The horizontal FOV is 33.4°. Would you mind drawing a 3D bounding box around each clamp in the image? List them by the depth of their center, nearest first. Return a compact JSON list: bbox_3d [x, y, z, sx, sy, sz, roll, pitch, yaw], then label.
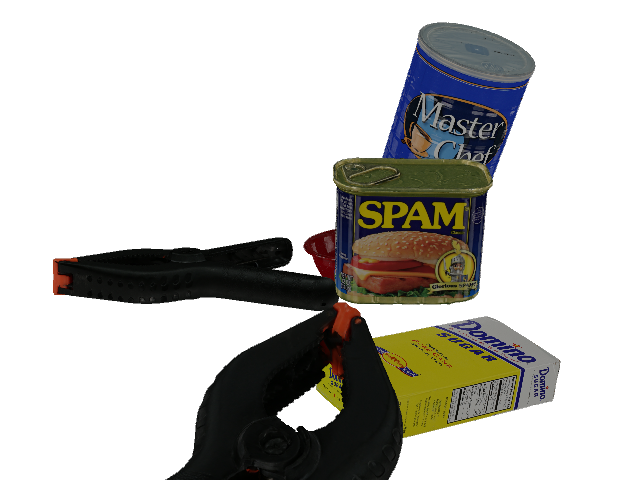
[{"bbox_3d":[-0.009,0.092,0.386,0.120,0.039,0.171,25,49,17],"label":"clamp"},{"bbox_3d":[-0.095,0.027,0.816,0.209,0.036,0.165,-2,11,-21],"label":"clamp"}]

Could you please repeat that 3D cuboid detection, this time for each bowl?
[{"bbox_3d":[0.065,0.026,1.087,0.162,0.055,0.162,-3,13,1],"label":"bowl"}]

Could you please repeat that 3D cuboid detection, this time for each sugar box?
[{"bbox_3d":[0.095,0.107,0.854,0.175,0.048,0.093,-10,27,-31],"label":"sugar box"}]

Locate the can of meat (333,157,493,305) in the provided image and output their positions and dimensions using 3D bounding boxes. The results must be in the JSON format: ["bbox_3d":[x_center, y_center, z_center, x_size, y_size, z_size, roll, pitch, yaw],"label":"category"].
[{"bbox_3d":[0.058,-0.006,0.704,0.102,0.084,0.057,1,24,0],"label":"can of meat"}]

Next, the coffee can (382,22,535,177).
[{"bbox_3d":[0.117,-0.106,0.939,0.102,0.140,0.103,11,32,-7],"label":"coffee can"}]
